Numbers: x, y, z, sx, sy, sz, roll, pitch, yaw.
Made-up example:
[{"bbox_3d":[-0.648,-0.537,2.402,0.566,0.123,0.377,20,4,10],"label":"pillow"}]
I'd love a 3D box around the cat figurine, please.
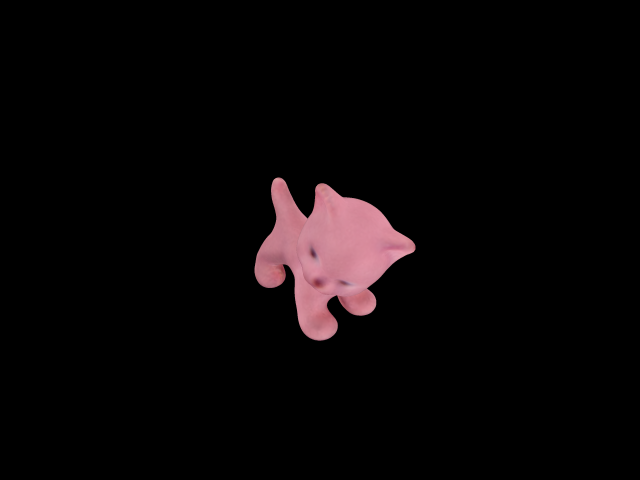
[{"bbox_3d":[0.004,0.001,0.400,0.067,0.118,0.127,-25,45,-28],"label":"cat figurine"}]
